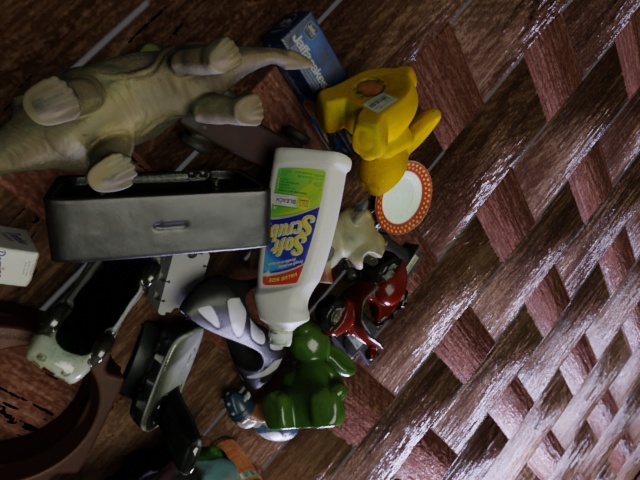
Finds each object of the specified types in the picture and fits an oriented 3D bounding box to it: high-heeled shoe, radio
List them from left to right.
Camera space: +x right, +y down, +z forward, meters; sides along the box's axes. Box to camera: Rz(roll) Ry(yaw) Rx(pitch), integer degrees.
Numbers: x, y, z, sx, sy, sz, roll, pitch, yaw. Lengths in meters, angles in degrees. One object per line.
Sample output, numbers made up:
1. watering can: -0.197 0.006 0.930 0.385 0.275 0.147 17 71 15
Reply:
1. radio: -0.180 -0.034 0.613 0.230 0.131 0.073 -3 109 -20
2. high-heeled shoe: -0.127 0.150 0.744 0.145 0.086 0.248 -26 131 -43

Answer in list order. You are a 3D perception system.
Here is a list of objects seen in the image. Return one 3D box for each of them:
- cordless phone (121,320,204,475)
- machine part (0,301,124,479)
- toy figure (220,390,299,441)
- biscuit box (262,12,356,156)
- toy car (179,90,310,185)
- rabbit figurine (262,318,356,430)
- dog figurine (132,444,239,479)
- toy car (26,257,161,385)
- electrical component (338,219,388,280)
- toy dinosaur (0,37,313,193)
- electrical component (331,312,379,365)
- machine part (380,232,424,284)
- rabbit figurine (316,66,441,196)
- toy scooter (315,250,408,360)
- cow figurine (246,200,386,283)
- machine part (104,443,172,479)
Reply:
1. cordless phone: -0.182 0.193 0.688 0.088 0.184 0.146 20 95 -34
2. machine part: -0.355 0.183 0.624 0.201 0.087 0.201 25 91 -37
3. toy figure: -0.095 0.281 0.859 0.064 0.058 0.154 -44 131 11
4. biscuit box: 0.002 -0.213 0.747 0.063 0.059 0.202 -47 127 -12
5. toy car: -0.097 -0.134 0.709 0.202 0.053 0.089 21 100 -43
6. rabbit figurine: -0.003 0.208 0.857 0.159 0.121 0.170 21 60 -56
7. dog figurine: -0.235 0.335 0.685 0.219 0.109 0.191 32 90 -34
8. toy car: -0.251 0.068 0.616 0.073 0.056 0.202 39 40 -18
9. electrical component: 0.059 0.005 0.851 0.045 0.102 0.078 16 123 -38
10. toy dinosaur: -0.225 -0.120 0.529 0.471 0.199 0.104 -22 118 -19
11. electrical component: 0.061 0.163 0.936 0.075 0.048 0.119 -45 127 -14
12. machine part: 0.128 0.027 0.942 0.138 0.039 0.084 30 97 -41
13. rabbit figurine: 0.083 -0.144 0.739 0.162 0.122 0.173 -43 141 -28
14. toy scooter: 0.083 0.112 0.863 0.184 0.075 0.135 -39 111 -24
15. cow figurine: -0.002 -0.002 0.775 0.195 0.085 0.127 8 90 -6
16. machine part: -0.239 0.382 0.800 0.179 0.056 0.179 -13 114 -30
